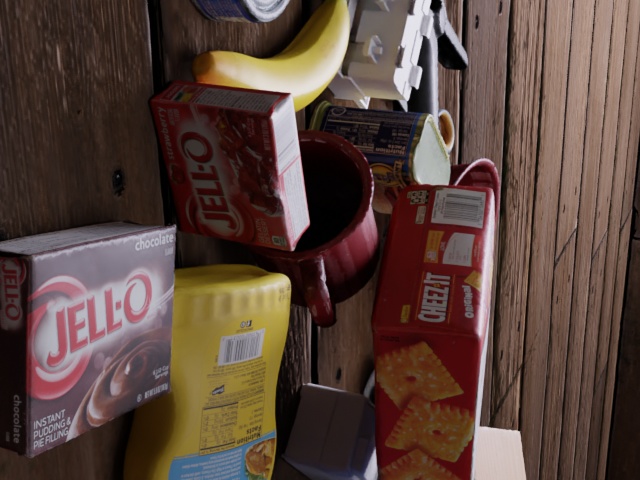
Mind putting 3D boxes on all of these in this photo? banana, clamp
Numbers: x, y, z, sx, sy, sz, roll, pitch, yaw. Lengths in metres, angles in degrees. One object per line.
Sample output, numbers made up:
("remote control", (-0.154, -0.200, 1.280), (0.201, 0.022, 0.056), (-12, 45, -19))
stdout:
("banana", (-0.024, -0.112, 0.669), (0.197, 0.037, 0.069), (-50, 128, -53))
("clamp", (0.090, -0.187, 0.903), (0.164, 0.036, 0.210), (-64, 148, -50))

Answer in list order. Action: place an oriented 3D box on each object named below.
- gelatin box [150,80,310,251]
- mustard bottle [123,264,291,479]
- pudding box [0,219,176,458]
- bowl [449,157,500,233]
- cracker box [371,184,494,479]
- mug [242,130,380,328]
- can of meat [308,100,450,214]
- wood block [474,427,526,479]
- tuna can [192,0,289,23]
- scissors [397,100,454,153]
("gelatin box", (-0.048, -0.040, 0.585), (0.030, 0.073, 0.089), (-54, 146, -46))
("mustard bottle", (-0.066, 0.113, 0.610), (0.096, 0.058, 0.192), (-7, 106, -48))
("pudding box", (-0.113, 0.041, 0.502), (0.113, 0.039, 0.090), (-20, 116, -65))
("bowl", (0.106, -0.003, 0.971), (0.161, 0.055, 0.162), (-41, 141, -45))
("cracker box", (0.076, 0.093, 0.733), (0.164, 0.072, 0.214), (-74, 165, -53))
("mug", (-0.004, 0.001, 0.671), (0.081, 0.093, 0.117), (70, 7, -58))
("can of meat", (0.046, -0.057, 0.789), (0.102, 0.084, 0.057), (53, 49, -60))
("wood block", (0.117, 0.262, 0.869), (0.090, 0.090, 0.206), (17, 63, -50))
("tuna can", (-0.043, -0.166, 0.602), (0.086, 0.034, 0.086), (9, 90, -67))
("scissors", (0.087, -0.087, 0.966), (0.201, 0.016, 0.096), (2, 96, -67))
